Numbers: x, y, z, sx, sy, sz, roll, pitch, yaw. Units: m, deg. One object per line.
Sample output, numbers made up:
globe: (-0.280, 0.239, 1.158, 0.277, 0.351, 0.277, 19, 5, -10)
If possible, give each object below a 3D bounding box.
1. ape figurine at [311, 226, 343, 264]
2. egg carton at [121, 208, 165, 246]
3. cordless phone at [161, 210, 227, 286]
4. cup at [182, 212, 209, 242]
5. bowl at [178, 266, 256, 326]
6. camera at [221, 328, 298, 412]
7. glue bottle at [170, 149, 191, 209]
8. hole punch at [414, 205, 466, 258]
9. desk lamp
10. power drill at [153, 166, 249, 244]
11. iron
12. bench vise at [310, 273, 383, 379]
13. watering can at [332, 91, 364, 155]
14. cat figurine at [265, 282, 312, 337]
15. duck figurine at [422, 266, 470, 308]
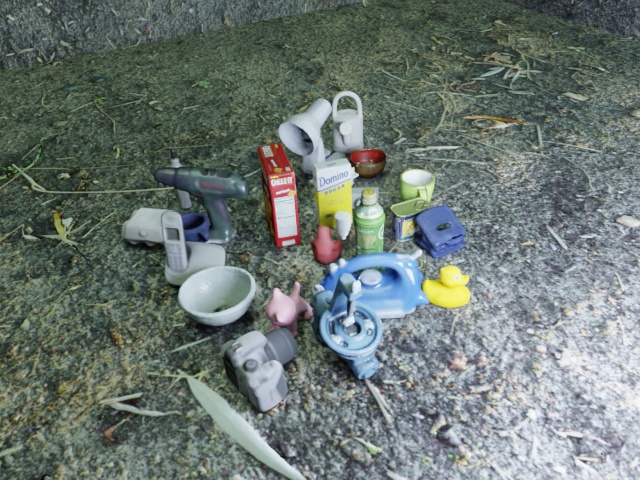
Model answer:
ape figurine: (0.013, 0.005, 1.392, 0.077, 0.092, 0.076, 13, 39, 22)
egg carton: (-0.439, -0.031, 1.501, 0.150, 0.069, 0.107, 4, 37, 11)
cordless phone: (-0.294, 0.019, 1.321, 0.147, 0.185, 0.094, 2, 37, 8)
cup: (-0.308, -0.004, 1.431, 0.092, 0.095, 0.117, -32, 45, -33)
bowl: (-0.220, 0.134, 1.251, 0.167, 0.075, 0.167, -2, 36, 2)
camera: (-0.104, 0.225, 1.093, 0.137, 0.101, 0.142, -27, 42, -28)
glue bottle: (-0.397, -0.177, 1.609, 0.037, 0.173, 0.078, -17, 38, -17)
hole punch: (0.298, -0.023, 1.405, 0.109, 0.091, 0.100, -21, 39, -22)
desk lamp: (-0.021, -0.302, 1.712, 0.117, 0.214, 0.204, 18, 41, 27)
power drill: (-0.290, -0.093, 1.455, 0.229, 0.209, 0.075, -3, 36, 1)
iron: (0.102, 0.083, 1.234, 0.258, 0.142, 0.118, -3, 36, 1)
bench vise: (0.031, 0.139, 1.098, 0.206, 0.220, 0.122, 27, 46, 35)
watering can: (0.089, -0.376, 1.820, 0.101, 0.194, 0.172, -13, 37, -12)
cat figurine: (-0.071, 0.140, 1.192, 0.067, 0.118, 0.128, 13, 39, 22)
duck figurine: (0.277, 0.094, 1.252, 0.104, 0.086, 0.077, 5, 37, 13)
